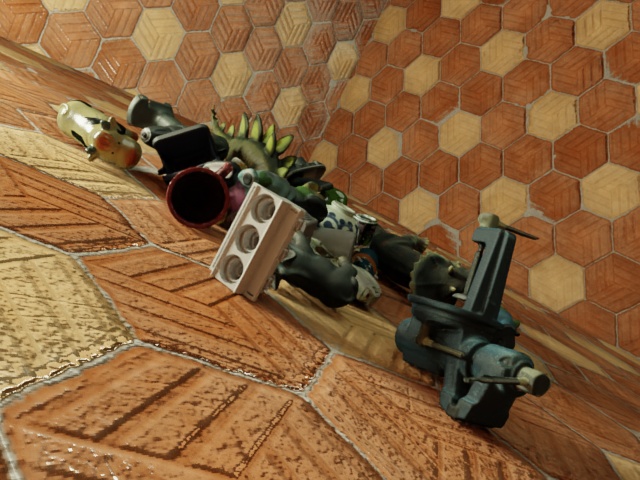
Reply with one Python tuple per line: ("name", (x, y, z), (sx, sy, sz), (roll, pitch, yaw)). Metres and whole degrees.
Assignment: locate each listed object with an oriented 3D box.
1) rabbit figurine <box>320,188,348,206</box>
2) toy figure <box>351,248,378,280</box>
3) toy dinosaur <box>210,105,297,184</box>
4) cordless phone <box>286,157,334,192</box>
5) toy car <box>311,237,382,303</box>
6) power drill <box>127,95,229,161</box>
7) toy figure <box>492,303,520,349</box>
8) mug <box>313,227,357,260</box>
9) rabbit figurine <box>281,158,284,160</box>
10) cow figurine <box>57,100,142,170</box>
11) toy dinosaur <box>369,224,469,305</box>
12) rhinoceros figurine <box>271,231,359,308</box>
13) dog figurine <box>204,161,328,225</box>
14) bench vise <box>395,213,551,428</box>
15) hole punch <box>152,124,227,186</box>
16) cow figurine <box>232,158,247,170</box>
("rabbit figurine", (0.047, -0.037, 1.268), (0.170, 0.121, 0.159), (43, 6, 8))
("toy figure", (0.086, 0.053, 1.050), (0.064, 0.057, 0.154), (22, 13, 5))
("toy dinosaur", (-0.161, -0.182, 1.226), (0.472, 0.198, 0.105), (36, 9, 39))
("cordless phone", (-0.019, -0.149, 1.314), (0.184, 0.088, 0.146), (14, 22, 42))
("toy car", (0.014, 0.043, 0.889), (0.202, 0.056, 0.073), (31, 9, 26))
("power drill", (-0.314, -0.230, 1.112), (0.208, 0.086, 0.232), (29, 14, 34))
("toy figure", (0.341, 0.159, 1.071), (0.082, 0.089, 0.180), (34, 6, -3))
("mug", (0.009, 0.010, 0.992), (0.107, 0.080, 0.109), (16, 10, 4))
("rabbit figurine", (-0.129, -0.173, 1.396), (0.173, 0.162, 0.122), (-4, 22, -28))
("cow figurine", (-0.391, -0.188, 0.954), (0.195, 0.085, 0.127), (33, 4, 21))
("toy dinosaur", (0.186, 0.046, 1.174), (0.405, 0.131, 0.192), (31, 8, 41))
("rhinoceros figurine", (-0.038, 0.038, 0.748), (0.190, 0.073, 0.112), (28, 19, -7))
("dog figurine", (-0.094, -0.074, 0.971), (0.192, 0.108, 0.219), (18, 10, 36))
("bench vise", (0.184, 0.083, 0.631), (0.129, 0.240, 0.224), (21, -6, -17))
("hole punch", (-0.240, -0.140, 1.007), (0.115, 0.142, 0.092), (83, -16, -69))
("cow figurine", (-0.135, -0.074, 1.064), (0.167, 0.098, 0.068), (44, -3, 11))
